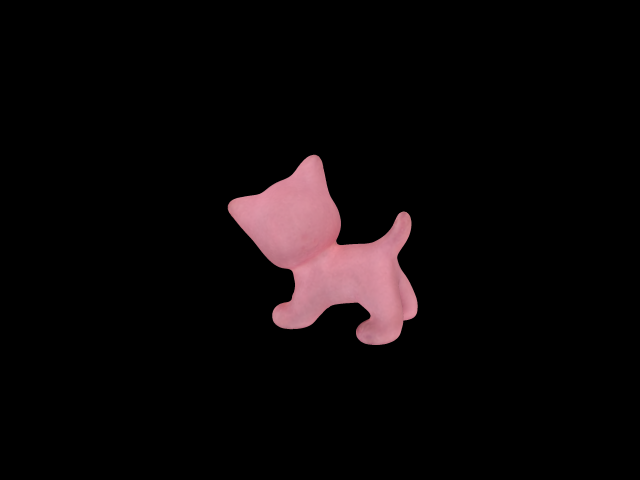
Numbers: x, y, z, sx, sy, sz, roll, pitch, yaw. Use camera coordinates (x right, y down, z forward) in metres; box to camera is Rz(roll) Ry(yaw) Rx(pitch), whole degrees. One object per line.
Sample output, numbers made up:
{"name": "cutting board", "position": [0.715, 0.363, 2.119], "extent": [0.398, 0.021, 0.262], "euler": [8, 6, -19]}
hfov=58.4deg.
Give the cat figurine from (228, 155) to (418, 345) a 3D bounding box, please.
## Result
{"name": "cat figurine", "position": [0.004, 0.001, 0.400], "extent": [0.127, 0.118, 0.067], "euler": [6, 17, 19]}
